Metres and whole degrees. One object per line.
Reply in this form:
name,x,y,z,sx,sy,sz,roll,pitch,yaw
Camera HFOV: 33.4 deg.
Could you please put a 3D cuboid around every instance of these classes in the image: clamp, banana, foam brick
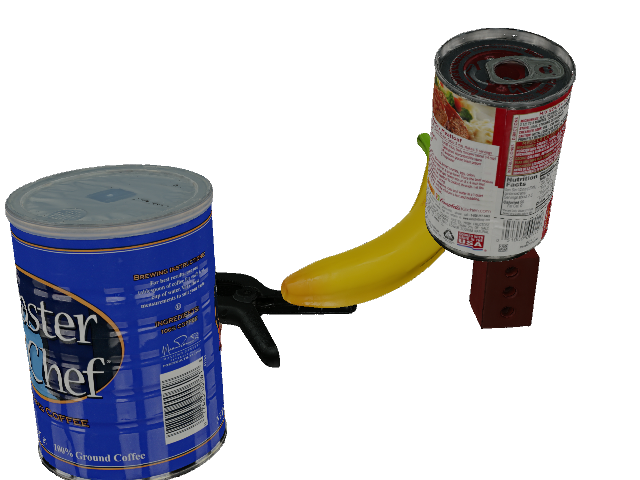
clamp,-0.085,0.080,1.225,0.210,0.036,0.164,14,27,24
banana,0.052,-0.003,0.750,0.070,0.037,0.197,28,48,19
foam brick,0.178,0.039,1.041,0.053,0.078,0.051,-3,27,-5

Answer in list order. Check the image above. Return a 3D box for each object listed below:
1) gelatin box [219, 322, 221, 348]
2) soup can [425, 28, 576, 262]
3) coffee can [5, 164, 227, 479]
gelatin box,-0.144,0.085,0.952,0.089,0.030,0.073,-17,27,-40
soup can,0.090,-0.047,0.548,0.068,0.102,0.068,-1,41,0
coffee can,-0.103,0.041,0.557,0.103,0.140,0.103,-2,20,0
